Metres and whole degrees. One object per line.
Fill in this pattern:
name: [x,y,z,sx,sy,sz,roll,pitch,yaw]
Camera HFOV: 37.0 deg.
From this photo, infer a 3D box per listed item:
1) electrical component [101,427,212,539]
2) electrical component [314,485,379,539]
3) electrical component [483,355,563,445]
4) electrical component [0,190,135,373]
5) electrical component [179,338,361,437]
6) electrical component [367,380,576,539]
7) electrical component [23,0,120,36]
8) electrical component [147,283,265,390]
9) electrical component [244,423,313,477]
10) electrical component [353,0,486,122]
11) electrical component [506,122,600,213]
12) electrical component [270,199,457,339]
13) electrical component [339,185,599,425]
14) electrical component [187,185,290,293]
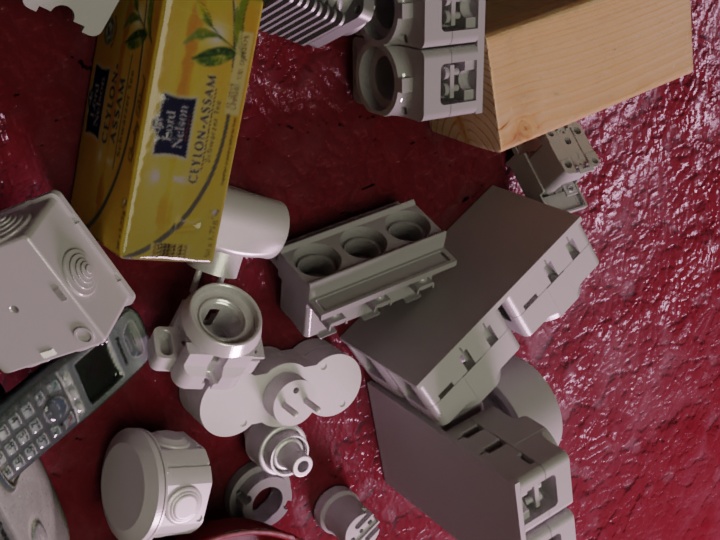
electrical component: [-0.146,0.152,0.764,0.051,0.080,0.080,6,103,-41]
electrical component: [-0.010,0.208,0.899,0.040,0.046,0.040,-13,114,-31]
electrical component: [0.126,0.123,0.927,0.060,0.108,0.108,-24,119,-33]
electrical component: [-0.202,0.010,0.658,0.099,0.100,0.048,59,26,-28]
electrical component: [-0.057,0.093,0.807,0.138,0.074,0.052,-7,110,-33]
electrical component: [0.090,0.157,0.859,0.060,0.186,0.105,-24,120,-26]
electrical component: [-0.159,-0.195,0.631,0.050,0.055,0.089,21,118,-34]
electrical component: [-0.101,0.046,0.746,0.078,0.058,0.057,5,143,-27]
electrical component: [-0.060,0.138,0.829,0.043,0.062,0.043,-13,114,-31]
electrical component: [0.037,-0.188,0.759,0.062,0.089,0.150,-13,114,-31]
electrical component: [0.161,-0.088,0.890,0.042,0.064,0.081,-18,76,-28]
electrical component: [0.000,0.000,0.817,0.121,0.078,0.063,-21,140,-27]
electrical component: [0.091,0.027,0.865,0.186,0.105,0.060,-44,126,-13]
electrical component: [-0.099,-0.019,0.756,0.077,0.044,0.079,13,99,-37]
